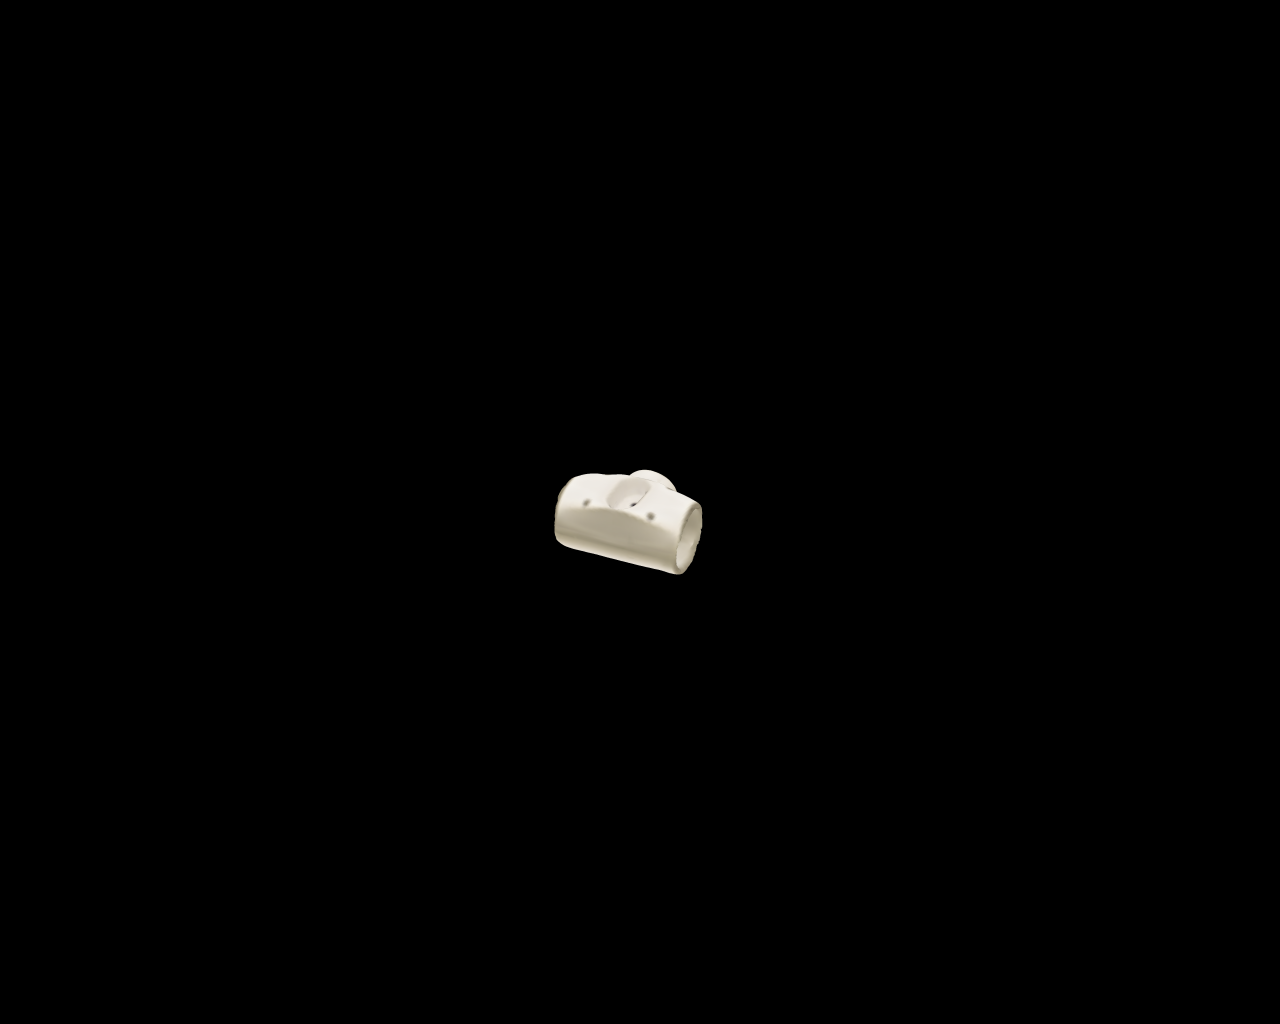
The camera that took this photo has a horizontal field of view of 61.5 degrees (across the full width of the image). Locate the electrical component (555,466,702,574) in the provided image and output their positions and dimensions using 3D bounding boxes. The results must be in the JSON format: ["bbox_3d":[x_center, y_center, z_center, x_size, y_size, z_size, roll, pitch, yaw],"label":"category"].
[{"bbox_3d":[0.001,-0.003,0.650,0.077,0.043,0.079,14,36,20],"label":"electrical component"}]
